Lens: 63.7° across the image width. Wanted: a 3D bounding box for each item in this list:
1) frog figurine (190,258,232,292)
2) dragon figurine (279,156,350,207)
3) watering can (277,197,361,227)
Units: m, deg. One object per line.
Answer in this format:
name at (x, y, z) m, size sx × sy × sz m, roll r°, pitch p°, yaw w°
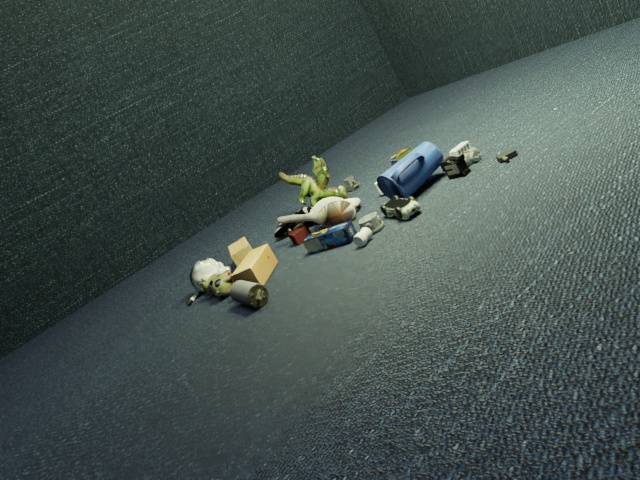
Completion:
frog figurine at (-0.450, 0.146, 2.128) m, size 0.159 × 0.139 × 0.121 m, roll 4°, pitch -19°, yaw 7°
dragon figurine at (-0.028, -0.279, 2.374) m, size 0.123 × 0.414 × 0.238 m, roll -23°, pitch -35°, yaw -48°
watering can at (0.006, -0.103, 2.050) m, size 0.348 × 0.103 × 0.226 m, roll -17°, pitch 14°, yaw -7°
